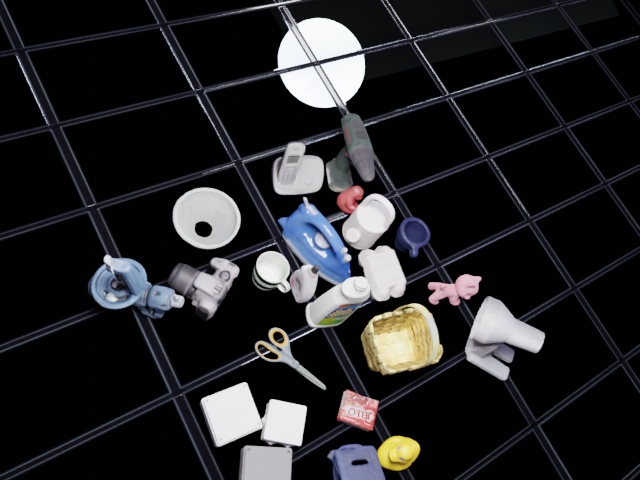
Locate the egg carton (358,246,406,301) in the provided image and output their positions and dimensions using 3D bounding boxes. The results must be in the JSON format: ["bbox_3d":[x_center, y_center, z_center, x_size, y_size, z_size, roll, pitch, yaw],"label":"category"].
[{"bbox_3d":[0.168,0.090,1.546,0.107,0.069,0.150,-13,71,-24],"label":"egg carton"}]

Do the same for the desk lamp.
[{"bbox_3d":[0.466,0.254,1.492,0.203,0.213,0.118,30,60,-4],"label":"desk lamp"}]

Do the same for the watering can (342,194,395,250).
[{"bbox_3d":[0.135,-0.050,1.527,0.101,0.194,0.173,27,60,-6],"label":"watering can"}]

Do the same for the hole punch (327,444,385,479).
[{"bbox_3d":[0.083,0.519,1.305,0.109,0.091,0.101,1,66,-19],"label":"hole punch"}]

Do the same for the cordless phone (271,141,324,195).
[{"bbox_3d":[-0.048,-0.201,1.538,0.148,0.185,0.094,-8,69,-22],"label":"cordless phone"}]

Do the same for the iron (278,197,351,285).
[{"bbox_3d":[0.014,0.005,1.489,0.119,0.141,0.258,-38,83,-29],"label":"iron"}]

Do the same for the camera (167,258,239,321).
[{"bbox_3d":[-0.282,0.096,1.367,0.137,0.100,0.143,30,60,-4],"label":"camera"}]

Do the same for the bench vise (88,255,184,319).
[{"bbox_3d":[-0.402,0.089,1.259,0.208,0.219,0.121,1,66,-19],"label":"bench vise"}]

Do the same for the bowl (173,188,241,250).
[{"bbox_3d":[-0.288,-0.043,1.444,0.168,0.074,0.167,8,64,-16],"label":"bowl"}]

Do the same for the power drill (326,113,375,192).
[{"bbox_3d":[0.086,-0.220,1.580,0.076,0.208,0.229,-1,67,-19],"label":"power drill"}]

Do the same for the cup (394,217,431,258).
[{"bbox_3d":[0.249,0.007,1.598,0.092,0.095,0.118,10,63,-15],"label":"cup"}]

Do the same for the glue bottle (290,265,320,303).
[{"bbox_3d":[-0.031,0.096,1.413,0.037,0.173,0.078,-14,71,-24],"label":"glue bottle"}]

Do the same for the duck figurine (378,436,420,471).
[{"bbox_3d":[0.197,0.503,1.356,0.105,0.086,0.077,-8,69,-22],"label":"duck figurine"}]

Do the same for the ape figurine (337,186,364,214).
[{"bbox_3d":[0.093,-0.119,1.603,0.076,0.092,0.078,21,61,-9],"label":"ape figurine"}]

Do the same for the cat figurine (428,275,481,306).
[{"bbox_3d":[0.377,0.131,1.573,0.128,0.117,0.067,3,65,-18],"label":"cat figurine"}]
